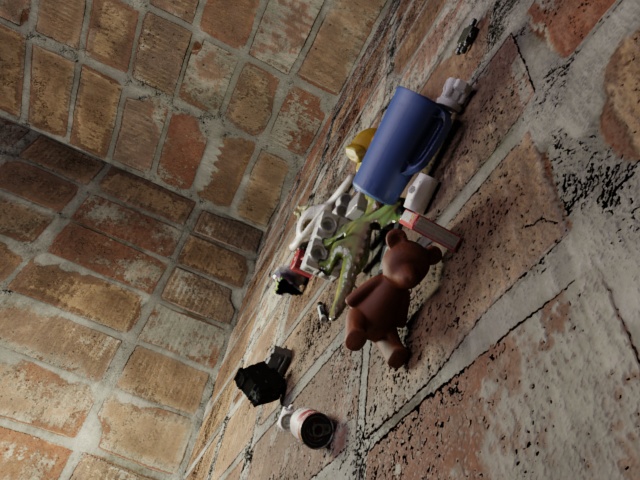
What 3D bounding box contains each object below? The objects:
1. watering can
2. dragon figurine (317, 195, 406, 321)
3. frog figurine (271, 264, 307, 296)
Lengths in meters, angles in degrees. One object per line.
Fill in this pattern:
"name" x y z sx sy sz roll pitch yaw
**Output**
"watering can" 0.006 -0.095 1.888 0.349 0.104 0.224 -50 4 -6
"dragon figurine" 0.113 -0.011 1.203 0.238 0.121 0.420 -50 19 31
"frog figurine" -0.107 0.128 1.906 0.136 0.121 0.163 -22 23 25
